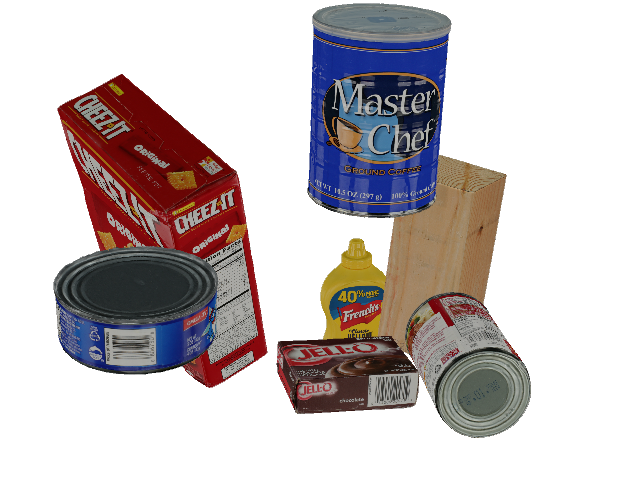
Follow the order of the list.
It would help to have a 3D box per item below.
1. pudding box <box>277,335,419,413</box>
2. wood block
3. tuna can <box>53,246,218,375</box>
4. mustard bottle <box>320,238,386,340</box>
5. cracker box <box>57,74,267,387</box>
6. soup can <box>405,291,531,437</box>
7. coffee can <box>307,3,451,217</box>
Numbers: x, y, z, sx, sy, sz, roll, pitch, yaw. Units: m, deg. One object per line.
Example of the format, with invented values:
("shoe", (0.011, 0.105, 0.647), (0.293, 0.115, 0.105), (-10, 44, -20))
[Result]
("pudding box", (0.023, 0.119, 0.962), (0.113, 0.039, 0.090), (0, 17, -13))
("wood block", (0.134, 0.021, 1.188), (0.090, 0.206, 0.090), (20, 25, 29))
("tuna can", (-0.097, 0.036, 0.568), (0.086, 0.034, 0.086), (2, 25, -1))
("mustard bottle", (0.048, 0.088, 1.436), (0.096, 0.192, 0.058), (-4, 22, -8))
("cracker box", (-0.127, -0.003, 0.872), (0.072, 0.214, 0.164), (-32, 51, -23))
("soup can", (0.103, 0.086, 0.757), (0.068, 0.068, 0.102), (0, 19, -7))
("coffee can", (0.043, -0.101, 0.814), (0.103, 0.140, 0.103), (2, 24, -1))
